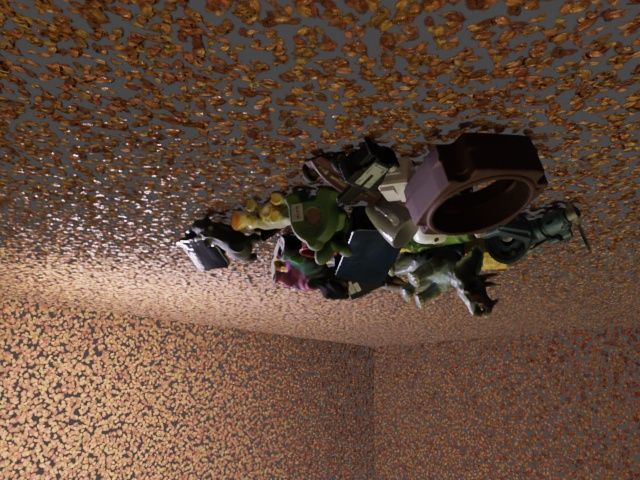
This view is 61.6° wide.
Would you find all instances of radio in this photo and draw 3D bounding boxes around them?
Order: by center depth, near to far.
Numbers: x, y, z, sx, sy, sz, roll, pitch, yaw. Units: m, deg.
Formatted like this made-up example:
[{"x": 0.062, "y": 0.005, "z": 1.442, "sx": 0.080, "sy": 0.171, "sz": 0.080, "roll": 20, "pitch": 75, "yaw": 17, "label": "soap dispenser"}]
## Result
[{"x": 0.116, "y": 0.016, "z": 1.283, "sx": 0.131, "sy": 0.073, "sz": 0.229, "roll": 6, "pitch": 143, "yaw": -9, "label": "radio"}]

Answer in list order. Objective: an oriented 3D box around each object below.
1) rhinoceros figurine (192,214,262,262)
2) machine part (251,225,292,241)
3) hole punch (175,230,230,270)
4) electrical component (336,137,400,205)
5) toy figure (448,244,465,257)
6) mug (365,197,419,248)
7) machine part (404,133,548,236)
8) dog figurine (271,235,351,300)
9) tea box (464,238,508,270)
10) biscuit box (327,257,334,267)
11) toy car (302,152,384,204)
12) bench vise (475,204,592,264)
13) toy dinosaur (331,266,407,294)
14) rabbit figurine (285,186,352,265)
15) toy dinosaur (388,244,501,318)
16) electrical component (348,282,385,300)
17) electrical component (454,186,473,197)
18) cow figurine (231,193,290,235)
[{"x": -0.225, "y": -0.003, "z": 1.272, "sx": 0.191, "sy": 0.073, "sz": 0.112, "roll": 27, "pitch": -156, "yaw": 36, "label": "rhinoceros figurine"}, {"x": -0.102, "y": -0.030, "z": 1.287, "sx": 0.139, "sy": 0.039, "sz": 0.084, "roll": -18, "pitch": -175, "yaw": 35, "label": "machine part"}, {"x": -0.288, "y": 0.007, "z": 1.413, "sx": 0.142, "sy": 0.092, "sz": 0.115, "roll": -6, "pitch": 132, "yaw": 32, "label": "hole punch"}, {"x": 0.073, "y": -0.116, "z": 0.938, "sx": 0.075, "sy": 0.048, "sz": 0.119, "roll": 13, "pitch": 135, "yaw": -37, "label": "electrical component"}, {"x": 0.308, "y": 0.027, "z": 1.429, "sx": 0.155, "sy": 0.064, "sz": 0.058, "roll": -4, "pitch": -158, "yaw": 33, "label": "toy figure"}, {"x": 0.141, "y": -0.048, "z": 1.120, "sx": 0.107, "sy": 0.081, "sz": 0.109, "roll": 43, "pitch": -171, "yaw": 32, "label": "mug"}, {"x": 0.264, "y": -0.087, "z": 0.921, "sx": 0.201, "sy": 0.087, "sz": 0.201, "roll": 0, "pitch": 149, "yaw": -19, "label": "machine part"}, {"x": -0.013, "y": 0.081, "z": 1.405, "sx": 0.219, "sy": 0.108, "sz": 0.192, "roll": 19, "pitch": -160, "yaw": -14, "label": "dog figurine"}, {"x": 0.432, "y": 0.026, "z": 1.393, "sx": 0.098, "sy": 0.068, "sz": 0.169, "roll": -6, "pitch": 162, "yaw": 22, "label": "tea box"}, {"x": 0.040, "y": 0.031, "z": 1.462, "sx": 0.059, "sy": 0.063, "sz": 0.203, "roll": 13, "pitch": 160, "yaw": -36, "label": "biscuit box"}, {"x": 0.051, "y": -0.111, "z": 1.023, "sx": 0.089, "sy": 0.053, "sz": 0.202, "roll": -9, "pitch": 161, "yaw": 39, "label": "toy car"}, {"x": 0.435, "y": -0.018, "z": 1.168, "sx": 0.240, "sy": 0.129, "sz": 0.224, "roll": 6, "pitch": 165, "yaw": -36, "label": "bench vise"}, {"x": 0.105, "y": 0.111, "z": 1.652, "sx": 0.471, "sy": 0.105, "sz": 0.199, "roll": 19, "pitch": 160, "yaw": -31, "label": "toy dinosaur"}, {"x": 0.023, "y": -0.034, "z": 1.151, "sx": 0.121, "sy": 0.159, "sz": 0.170, "roll": -17, "pitch": 171, "yaw": 24, "label": "rabbit figurine"}, {"x": 0.283, "y": 0.068, "z": 1.322, "sx": 0.192, "sy": 0.131, "sz": 0.405, "roll": -25, "pitch": -163, "yaw": -7, "label": "toy dinosaur"}, {"x": 0.102, "y": 0.100, "z": 1.519, "sx": 0.134, "sy": 0.114, "sz": 0.058, "roll": -23, "pitch": -172, "yaw": 8, "label": "electrical component"}, {"x": 0.261, "y": -0.087, "z": 1.087, "sx": 0.102, "sy": 0.045, "sz": 0.078, "roll": -6, "pitch": 160, "yaw": 23, "label": "electrical component"}, {"x": -0.119, "y": -0.054, "z": 1.208, "sx": 0.167, "sy": 0.068, "sz": 0.098, "roll": -10, "pitch": 166, "yaw": 38, "label": "cow figurine"}]
